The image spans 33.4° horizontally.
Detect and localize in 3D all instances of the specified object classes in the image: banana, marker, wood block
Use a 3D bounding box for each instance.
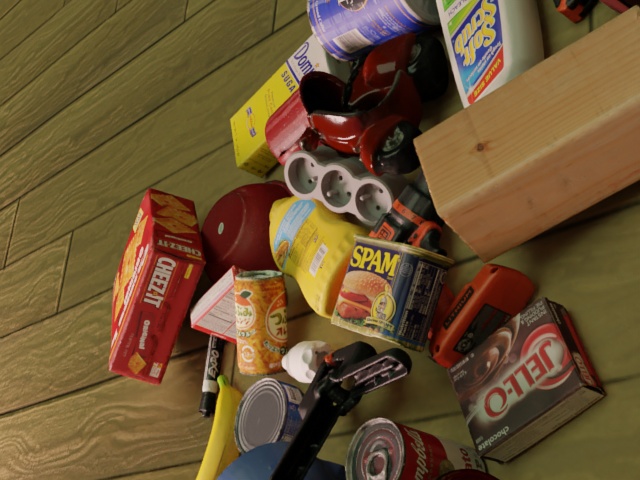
[{"bbox_3d":[-0.116,0.247,1.170,0.070,0.037,0.198,-17,55,70],"label":"banana"},{"bbox_3d":[-0.125,0.148,1.249,0.020,0.020,0.121,-20,56,47],"label":"marker"},{"bbox_3d":[0.191,-0.082,0.855,0.206,0.090,0.091,-30,47,20],"label":"wood block"}]

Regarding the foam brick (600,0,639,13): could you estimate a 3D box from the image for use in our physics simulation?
[{"bbox_3d":[0.256,-0.228,0.908,0.051,0.078,0.053,-60,35,11],"label":"foam brick"}]

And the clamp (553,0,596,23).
[{"bbox_3d":[0.254,-0.288,0.979,0.120,0.039,0.171,-13,67,54],"label":"clamp"}]

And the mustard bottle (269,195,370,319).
[{"bbox_3d":[-0.007,0.002,1.142,0.192,0.058,0.096,45,113,53],"label":"mustard bottle"}]

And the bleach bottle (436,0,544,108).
[{"bbox_3d":[0.172,-0.177,1.006,0.103,0.068,0.251,-37,47,37],"label":"bleach bottle"}]

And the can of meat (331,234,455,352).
[{"bbox_3d":[0.061,0.046,0.931,0.102,0.057,0.084,13,85,58],"label":"can of meat"}]

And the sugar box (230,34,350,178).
[{"bbox_3d":[-0.037,-0.164,1.288,0.176,0.048,0.093,-44,40,31],"label":"sugar box"}]

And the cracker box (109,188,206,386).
[{"bbox_3d":[-0.202,0.050,1.292,0.214,0.072,0.164,-113,43,-67],"label":"cracker box"}]

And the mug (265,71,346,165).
[{"bbox_3d":[-0.012,-0.121,1.185,0.082,0.093,0.117,-39,16,41],"label":"mug"}]

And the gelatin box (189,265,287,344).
[{"bbox_3d":[-0.092,0.074,1.201,0.089,0.073,0.030,-45,39,29],"label":"gelatin box"}]

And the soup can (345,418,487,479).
[{"bbox_3d":[0.080,0.191,0.879,0.069,0.102,0.068,-30,49,41],"label":"soup can"}]

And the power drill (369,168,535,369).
[{"bbox_3d":[0.114,0.019,0.976,0.184,0.057,0.188,-60,33,13],"label":"power drill"}]

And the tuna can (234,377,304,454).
[{"bbox_3d":[-0.051,0.189,1.114,0.086,0.033,0.086,-30,49,41],"label":"tuna can"}]

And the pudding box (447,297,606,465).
[{"bbox_3d":[0.165,0.115,0.866,0.114,0.039,0.090,-45,40,28],"label":"pudding box"}]

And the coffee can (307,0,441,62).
[{"bbox_3d":[0.069,-0.262,1.154,0.141,0.102,0.103,-14,60,49],"label":"coffee can"}]

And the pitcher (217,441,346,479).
[{"bbox_3d":[-0.003,0.291,0.904,0.243,0.144,0.149,34,96,52],"label":"pitcher"}]

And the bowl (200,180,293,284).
[{"bbox_3d":[-0.095,-0.005,1.267,0.162,0.055,0.162,-31,48,41],"label":"bowl"}]

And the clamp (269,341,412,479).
[{"bbox_3d":[0.010,0.147,0.966,0.164,0.036,0.210,-48,6,0],"label":"clamp"}]
